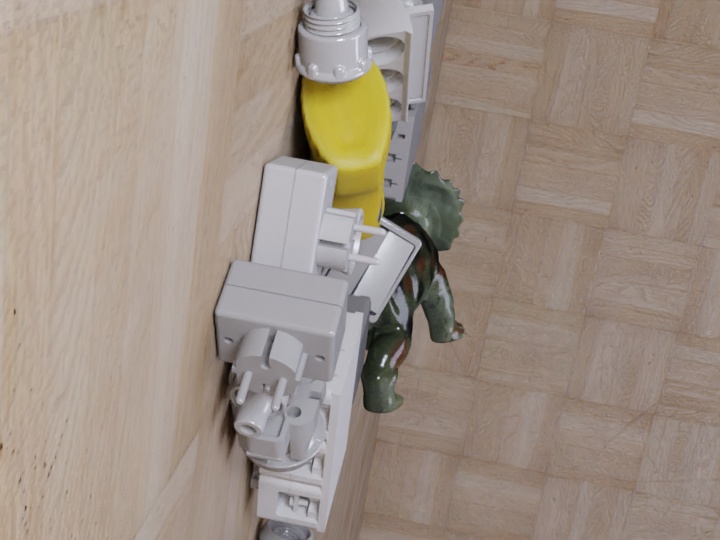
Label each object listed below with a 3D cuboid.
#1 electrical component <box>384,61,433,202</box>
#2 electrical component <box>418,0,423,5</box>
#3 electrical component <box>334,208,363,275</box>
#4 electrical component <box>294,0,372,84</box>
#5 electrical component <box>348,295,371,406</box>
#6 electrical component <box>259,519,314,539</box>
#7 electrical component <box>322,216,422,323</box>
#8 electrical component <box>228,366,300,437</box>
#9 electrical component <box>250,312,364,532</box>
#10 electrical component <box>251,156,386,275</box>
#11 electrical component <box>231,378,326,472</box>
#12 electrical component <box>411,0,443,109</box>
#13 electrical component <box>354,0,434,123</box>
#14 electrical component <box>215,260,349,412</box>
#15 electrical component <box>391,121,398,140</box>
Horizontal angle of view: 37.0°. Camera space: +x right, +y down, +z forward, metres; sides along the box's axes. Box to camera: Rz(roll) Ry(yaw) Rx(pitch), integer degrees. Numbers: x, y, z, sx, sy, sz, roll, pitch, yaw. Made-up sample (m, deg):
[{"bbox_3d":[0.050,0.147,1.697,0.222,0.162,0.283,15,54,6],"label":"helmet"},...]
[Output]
[{"bbox_3d":[0.026,-0.143,1.053,0.150,0.062,0.089,-72,171,-58],"label":"electrical component"},{"bbox_3d":[0.024,-0.231,0.863,0.078,0.058,0.057,85,14,-73],"label":"electrical component"},{"bbox_3d":[-0.029,-0.023,0.706,0.045,0.055,0.045,11,90,-85],"label":"electrical component"},{"bbox_3d":[-0.017,-0.147,0.649,0.048,0.048,0.062,-74,166,-51],"label":"electrical component"},{"bbox_3d":[-0.028,0.060,0.859,0.061,0.062,0.096,-74,173,-46],"label":"electrical component"},{"bbox_3d":[-0.067,0.244,0.920,0.066,0.048,0.055,-64,171,-74],"label":"electrical component"},{"bbox_3d":[0.000,0.000,0.896,0.096,0.062,0.061,-59,-170,0],"label":"electrical component"},{"bbox_3d":[-0.058,0.069,0.639,0.043,0.043,0.062,95,9,-52],"label":"electrical component"},{"bbox_3d":[-0.042,0.110,0.805,0.089,0.062,0.150,-73,173,-51],"label":"electrical component"},{"bbox_3d":[-0.023,-0.020,0.656,0.047,0.076,0.083,-60,160,-76],"label":"electrical component"},{"bbox_3d":[-0.051,0.093,0.694,0.057,0.058,0.078,92,11,-47],"label":"electrical component"},{"bbox_3d":[0.042,-0.251,1.007,0.186,0.060,0.105,-74,173,-47],"label":"electrical component"},{"bbox_3d":[0.009,-0.161,0.783,0.121,0.079,0.063,88,-9,-69],"label":"electrical component"},{"bbox_3d":[-0.046,0.042,0.580,0.047,0.066,0.076,95,7,-51],"label":"electrical component"},{"bbox_3d":[0.009,-0.149,0.898,0.080,0.051,0.080,11,90,-85],"label":"electrical component"}]
